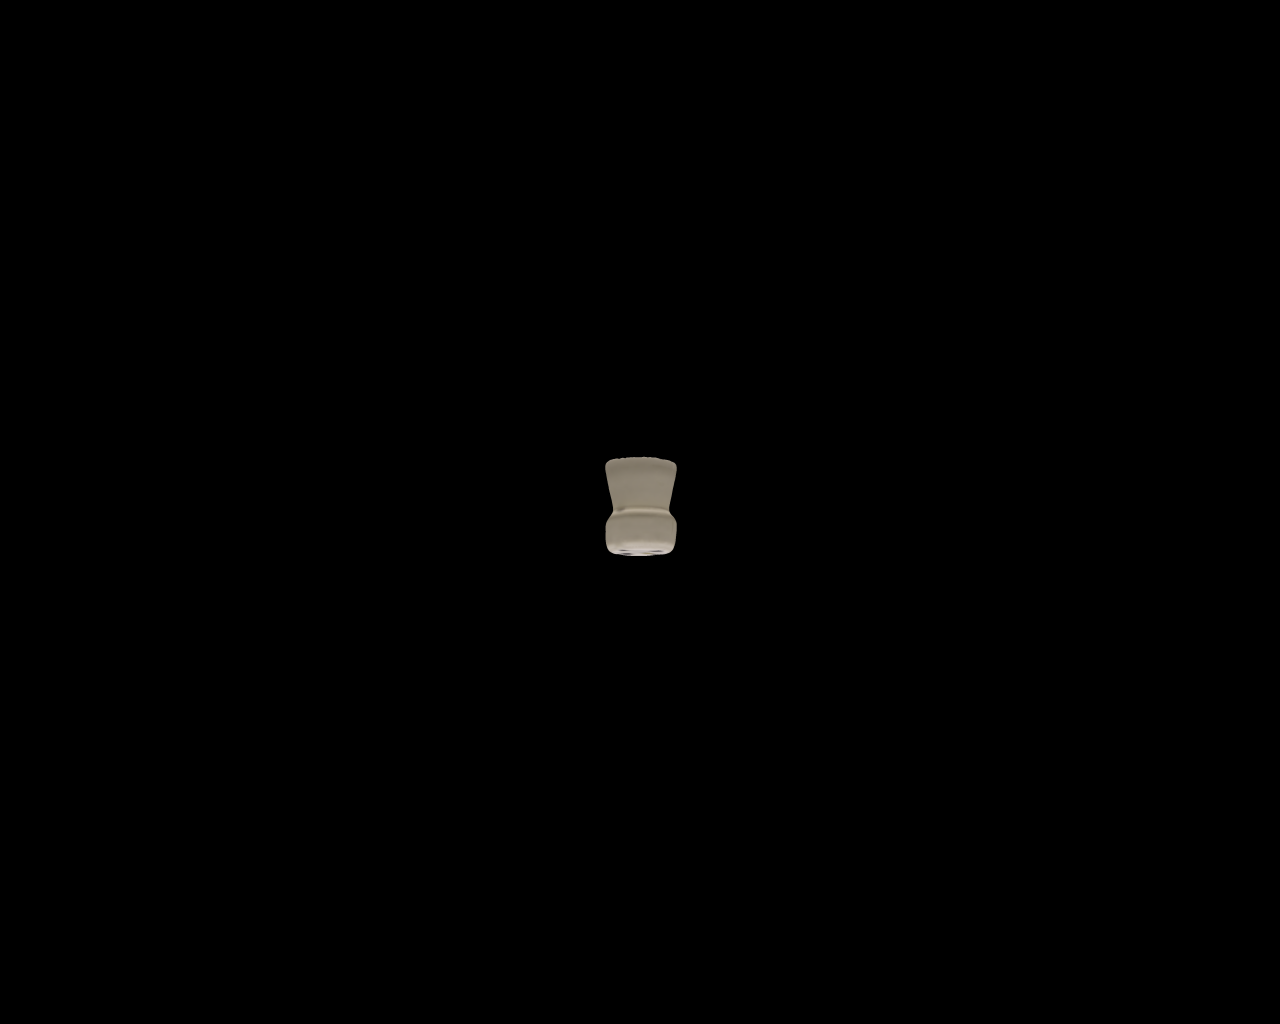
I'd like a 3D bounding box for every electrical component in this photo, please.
[{"bbox_3d":[0.001,-0.003,0.650,0.045,0.055,0.045,0,-10,0],"label":"electrical component"}]
